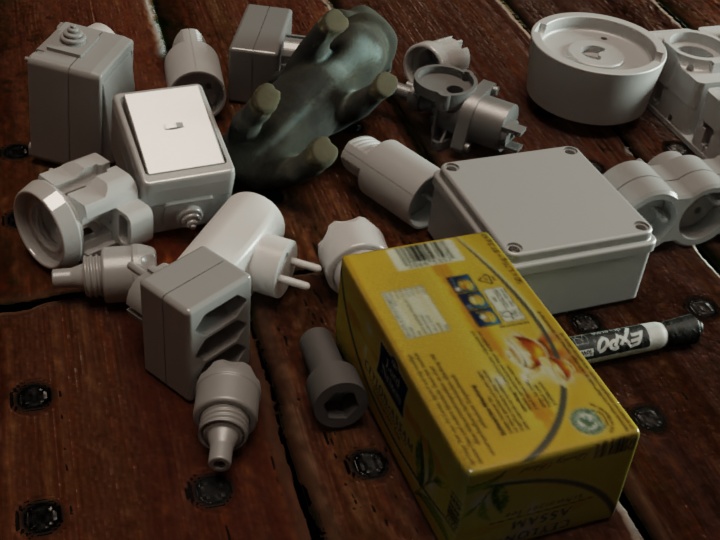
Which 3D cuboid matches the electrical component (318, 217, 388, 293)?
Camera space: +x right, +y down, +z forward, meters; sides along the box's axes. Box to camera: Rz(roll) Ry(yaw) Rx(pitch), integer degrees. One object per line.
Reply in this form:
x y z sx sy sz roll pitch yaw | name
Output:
0.000 0.000 0.660 0.043 0.043 0.062 -6 41 -15 | electrical component

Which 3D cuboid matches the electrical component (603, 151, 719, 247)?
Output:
0.222 -0.059 0.758 0.138 0.052 0.073 -8 40 -18 | electrical component

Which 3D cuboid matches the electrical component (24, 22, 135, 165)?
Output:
-0.190 -0.125 0.748 0.061 0.096 0.061 15 39 4 | electrical component

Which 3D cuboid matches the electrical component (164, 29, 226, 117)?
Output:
-0.130 -0.155 0.838 0.043 0.043 0.081 -3 39 -12 | electrical component

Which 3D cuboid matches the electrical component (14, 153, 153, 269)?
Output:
-0.176 -0.035 0.669 0.078 0.058 0.057 32 42 29 | electrical component

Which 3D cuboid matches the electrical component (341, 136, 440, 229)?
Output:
0.021 -0.067 0.747 0.043 0.043 0.081 -26 48 -34 | electrical component

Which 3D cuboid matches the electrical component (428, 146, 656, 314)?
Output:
0.114 -0.025 0.697 0.109 0.056 0.108 -10 41 -19 | electrical component

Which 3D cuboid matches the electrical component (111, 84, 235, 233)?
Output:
-0.122 -0.070 0.705 0.062 0.061 0.096 -12 59 -22 | electrical component

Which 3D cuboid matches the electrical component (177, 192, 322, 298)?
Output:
-0.064 -0.006 0.658 0.079 0.043 0.077 16 39 13 | electrical component

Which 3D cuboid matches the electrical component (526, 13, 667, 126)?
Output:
0.187 -0.157 0.871 0.108 0.060 0.108 4 38 -3 | electrical component

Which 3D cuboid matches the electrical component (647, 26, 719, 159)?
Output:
0.311 -0.132 0.857 0.105 0.060 0.186 -9 40 -18 | electrical component

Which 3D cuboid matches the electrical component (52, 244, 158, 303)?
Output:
-0.152 0.003 0.642 0.061 0.035 0.035 -4 39 -9 | electrical component

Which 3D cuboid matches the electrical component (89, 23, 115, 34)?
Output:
-0.216 -0.167 0.846 0.040 0.040 0.046 28 49 25 | electrical component

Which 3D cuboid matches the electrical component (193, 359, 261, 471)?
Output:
-0.070 0.077 0.559 0.035 0.035 0.061 4 40 -3 | electrical component

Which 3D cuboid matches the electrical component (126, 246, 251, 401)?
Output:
-0.104 0.021 0.601 0.077 0.065 0.047 31 44 29 | electrical component

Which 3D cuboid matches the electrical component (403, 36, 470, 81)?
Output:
0.065 -0.172 0.892 0.040 0.040 0.046 29 37 26 | electrical component

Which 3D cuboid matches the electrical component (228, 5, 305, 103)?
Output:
-0.061 -0.171 0.866 0.076 0.047 0.083 7 38 1 | electrical component
